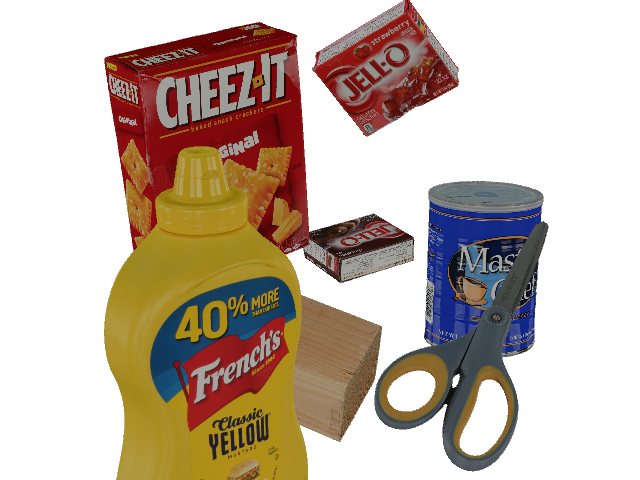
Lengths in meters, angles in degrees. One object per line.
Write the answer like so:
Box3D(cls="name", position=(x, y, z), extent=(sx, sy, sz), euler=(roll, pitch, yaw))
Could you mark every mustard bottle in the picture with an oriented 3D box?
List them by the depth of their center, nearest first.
Box3D(cls="mustard bottle", position=(-0.052, 0.051, 0.496), extent=(0.096, 0.192, 0.058), euler=(-14, 22, -35))

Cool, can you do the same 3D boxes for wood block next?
Box3D(cls="wood block", position=(-0.053, 0.105, 1.064), extent=(0.206, 0.090, 0.090), euler=(21, 47, 16))

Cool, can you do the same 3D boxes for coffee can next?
Box3D(cls="coffee can", position=(0.148, 0.024, 0.977), extent=(0.103, 0.140, 0.103), euler=(0, 15, 0))

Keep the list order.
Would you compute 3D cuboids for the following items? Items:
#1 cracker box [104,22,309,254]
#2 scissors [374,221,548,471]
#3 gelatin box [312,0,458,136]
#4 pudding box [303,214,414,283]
Box3D(cls="cracker box", position=(-0.095, -0.073, 0.967), extent=(0.163, 0.214, 0.072), euler=(-21, 31, -32))
Box3D(cls="scissors", position=(0.092, 0.056, 0.686), extent=(0.096, 0.201, 0.016), euler=(7, -42, 10))
Box3D(cls="gelatin box", position=(0.050, -0.131, 0.819), extent=(0.089, 0.073, 0.030), euler=(-27, 30, 25))
Box3D(cls="pudding box", position=(0.047, 0.008, 1.337), extent=(0.113, 0.039, 0.090), euler=(-18, 28, -26))
